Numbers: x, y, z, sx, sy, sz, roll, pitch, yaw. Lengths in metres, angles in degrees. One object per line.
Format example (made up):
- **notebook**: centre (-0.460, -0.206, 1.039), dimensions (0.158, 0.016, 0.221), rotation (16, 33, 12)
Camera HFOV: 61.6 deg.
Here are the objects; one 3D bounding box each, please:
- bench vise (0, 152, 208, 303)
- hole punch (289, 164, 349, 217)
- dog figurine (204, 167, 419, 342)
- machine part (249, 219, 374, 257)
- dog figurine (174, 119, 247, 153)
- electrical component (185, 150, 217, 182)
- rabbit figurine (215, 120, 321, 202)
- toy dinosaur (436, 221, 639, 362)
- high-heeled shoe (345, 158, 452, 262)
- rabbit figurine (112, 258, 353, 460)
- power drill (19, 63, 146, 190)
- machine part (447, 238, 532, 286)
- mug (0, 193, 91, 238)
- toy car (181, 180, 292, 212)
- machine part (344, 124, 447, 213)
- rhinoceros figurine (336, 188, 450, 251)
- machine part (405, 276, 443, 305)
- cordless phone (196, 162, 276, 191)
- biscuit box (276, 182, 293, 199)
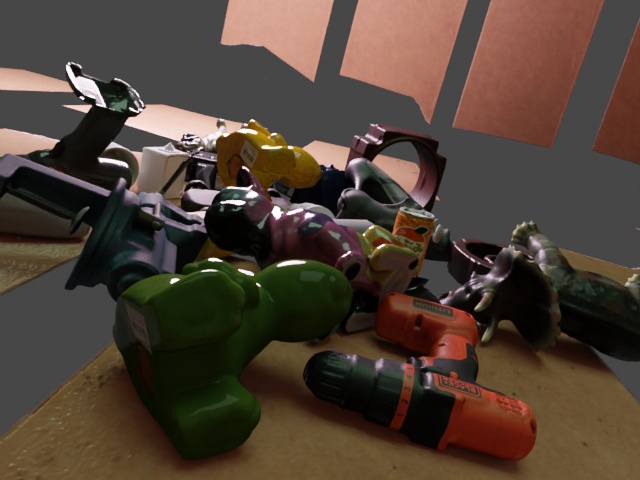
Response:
- **bench vise**: centre (-0.232, -0.028, 0.558), dimensions (0.240, 0.129, 0.224), rotation (26, 29, -22)
- **hole punch**: centre (0.010, -0.075, 0.994), dimensions (0.092, 0.115, 0.142), rotation (31, 22, 27)
- **dog figurine**: centre (-0.022, 0.002, 0.608), dimensions (0.191, 0.108, 0.219), rotation (-5, 36, -48)
- **machine part**: centre (0.004, 0.009, 0.743), dimensions (0.243, 0.079, 0.079), rotation (1, 19, -41)
- **dog figurine**: centre (-0.242, -0.206, 1.304), dimensions (0.172, 0.121, 0.190), rotation (13, 29, 14)
- **electrical component**: centre (-0.235, -0.150, 1.147), dimensions (0.115, 0.058, 0.134), rotation (7, 16, -16)
- **rabbit figurine**: centre (-0.079, -0.118, 0.873), dimensions (0.173, 0.121, 0.163), rotation (-3, 33, -44)
- **toy dinosaur**: centre (0.351, 0.093, 0.682), dimensions (0.405, 0.131, 0.192), rotation (17, 27, -2)
- **high-heeled shoe**: centre (0.147, -0.057, 0.988), dimensions (0.248, 0.086, 0.145), rotation (38, 25, -7)
- **rabbit figurine**: centre (-0.058, 0.067, 0.414), dimensions (0.170, 0.121, 0.159), rotation (-16, 8, -34)
- **power drill**: centre (-0.353, -0.135, 0.746), dimensions (0.232, 0.207, 0.086), rotation (7, 37, -49)
- **machine part**: centre (0.297, 0.052, 0.879), dimensions (0.179, 0.056, 0.179), rotation (12, 16, -4)
- **mug**: centre (-0.334, -0.042, 0.652), dimensions (0.107, 0.080, 0.110), rotation (17, 6, -31)
- **toy car**: centre (-0.129, -0.049, 0.880), dimensions (0.202, 0.053, 0.089), rotation (3, 33, -35)
- **machine part**: centre (0.157, -0.135, 1.149), dimensions (0.201, 0.200, 0.087), rotation (8, 19, -21)
- **rhinoceros figurine**: centre (0.116, -0.023, 0.880), dimensions (0.190, 0.112, 0.073), rotation (23, 13, 6)
- **machine part**: centre (0.120, 0.082, 0.654), dimensions (0.084, 0.039, 0.139), rotation (6, 17, -4)
- **cordless phone**: centre (-0.169, -0.098, 1.016), dimensions (0.146, 0.088, 0.184), rotation (6, 6, -24)
- **biscuit box**: centre (-0.080, -0.128, 1.091), dimensions (0.203, 0.059, 0.063), rotation (27, 6, -10)
